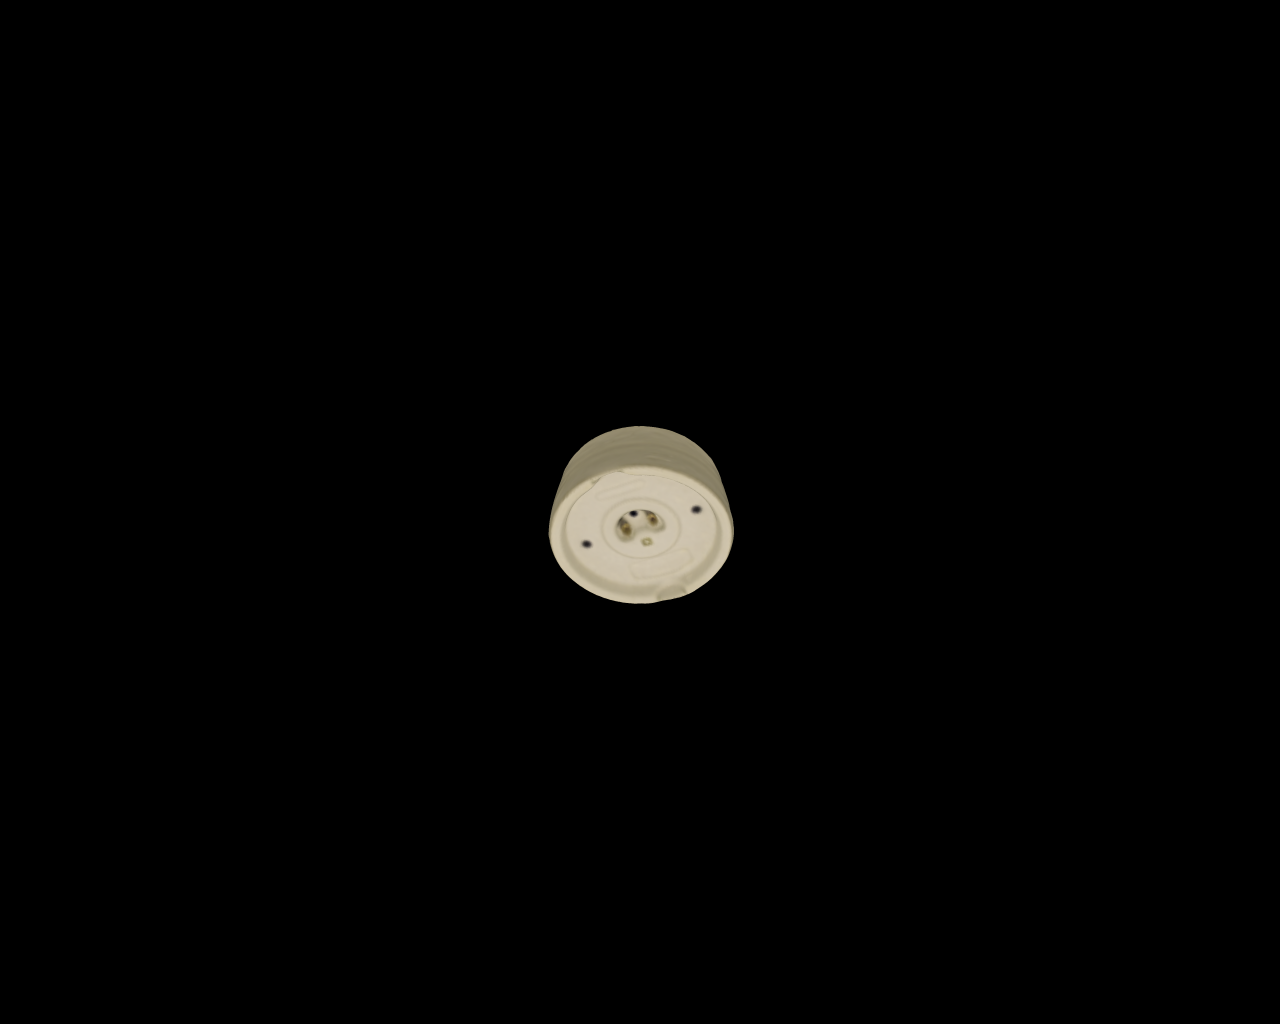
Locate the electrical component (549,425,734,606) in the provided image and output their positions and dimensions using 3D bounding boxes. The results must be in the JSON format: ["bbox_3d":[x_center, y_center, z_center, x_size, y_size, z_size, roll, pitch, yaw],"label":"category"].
[{"bbox_3d":[0.001,-0.003,0.650,0.108,0.108,0.060,0,39,0],"label":"electrical component"}]
